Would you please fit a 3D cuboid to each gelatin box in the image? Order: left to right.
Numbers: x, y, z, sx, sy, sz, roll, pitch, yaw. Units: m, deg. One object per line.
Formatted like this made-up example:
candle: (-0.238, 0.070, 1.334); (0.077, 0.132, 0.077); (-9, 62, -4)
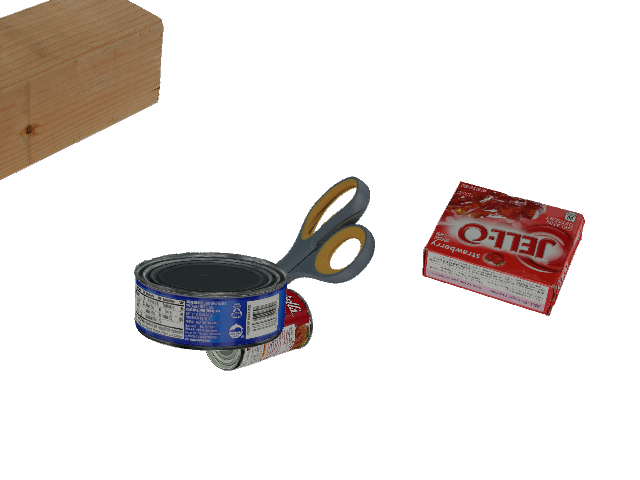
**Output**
gelatin box: (0.121, 0.003, 0.703); (0.089, 0.030, 0.073); (17, 47, 18)

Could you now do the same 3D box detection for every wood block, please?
wood block: (-0.239, -0.137, 0.914); (0.090, 0.091, 0.205); (31, 42, 23)

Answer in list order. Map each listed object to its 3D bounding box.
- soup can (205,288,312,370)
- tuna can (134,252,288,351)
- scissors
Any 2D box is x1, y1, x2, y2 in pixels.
soup can: (-0.068, 0.094, 1.136); (0.102, 0.068, 0.069); (-14, 9, -44)
tuna can: (-0.062, 0.033, 0.600); (0.086, 0.034, 0.086); (3, 13, -1)
scissors: (-0.023, 0.036, 0.866); (0.016, 0.202, 0.096); (28, 19, -37)
